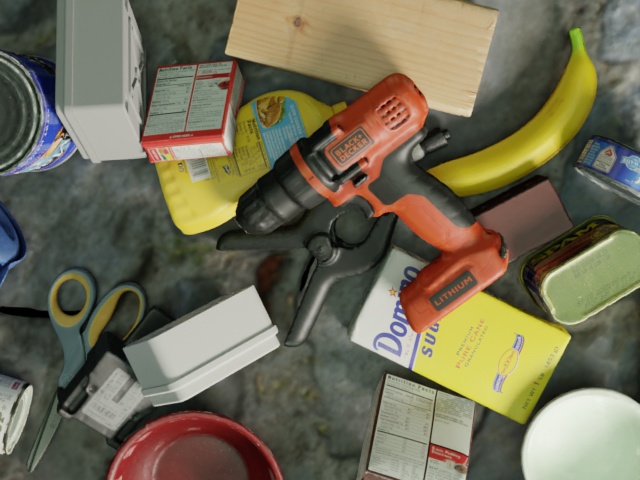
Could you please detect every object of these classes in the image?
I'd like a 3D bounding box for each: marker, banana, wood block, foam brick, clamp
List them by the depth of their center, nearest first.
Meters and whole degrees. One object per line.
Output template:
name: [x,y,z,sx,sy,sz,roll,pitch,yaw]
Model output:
wood block: [0.034,-0.173,0.897,0.206,0.090,0.091,15,98,-1]
foam brick: [0.173,-0.017,0.932,0.078,0.053,0.051,-28,94,4]
banana: [0.176,-0.093,0.934,0.198,0.037,0.070,-44,76,4]
clamp: [-0.006,0.001,0.935,0.120,0.039,0.172,45,104,-5]
marker: [0.061,-0.066,0.944,0.121,0.020,0.020,-28,96,4]

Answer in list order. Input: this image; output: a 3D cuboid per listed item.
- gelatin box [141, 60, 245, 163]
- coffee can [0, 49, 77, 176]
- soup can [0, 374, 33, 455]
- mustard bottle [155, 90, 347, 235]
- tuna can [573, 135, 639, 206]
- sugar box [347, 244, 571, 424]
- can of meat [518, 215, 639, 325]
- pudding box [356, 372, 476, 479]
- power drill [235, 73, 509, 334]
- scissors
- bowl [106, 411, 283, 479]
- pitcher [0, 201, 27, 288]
gelatin box: [-0.106,-0.109,0.900,0.073,0.030,0.089,-4,54,13]
coffee can: [-0.259,-0.105,0.881,0.103,0.140,0.103,0,96,2]
soup can: [-0.316,0.146,0.950,0.102,0.068,0.068,16,97,-2]
mustard bottle: [-0.044,-0.077,0.922,0.191,0.058,0.096,-18,73,2]
tuna can: [0.262,-0.056,0.911,0.086,0.086,0.034,28,95,-3]
sugar box: [0.121,0.083,0.949,0.176,0.048,0.093,25,96,-4]
can of meat: [0.229,0.027,0.922,0.102,0.084,0.057,-32,96,4]
pudding box: [0.084,0.179,0.931,0.090,0.113,0.039,17,134,-1]
power drill: [0.048,-0.015,0.871,0.185,0.057,0.187,-37,105,17]
scissors: [-0.238,0.109,0.969,0.096,0.016,0.202,40,95,-7]
bowl: [-0.110,0.226,0.963,0.162,0.055,0.162,0,97,1]
pitcher: [-0.386,0.036,0.917,0.243,0.149,0.145,-42,110,8]
